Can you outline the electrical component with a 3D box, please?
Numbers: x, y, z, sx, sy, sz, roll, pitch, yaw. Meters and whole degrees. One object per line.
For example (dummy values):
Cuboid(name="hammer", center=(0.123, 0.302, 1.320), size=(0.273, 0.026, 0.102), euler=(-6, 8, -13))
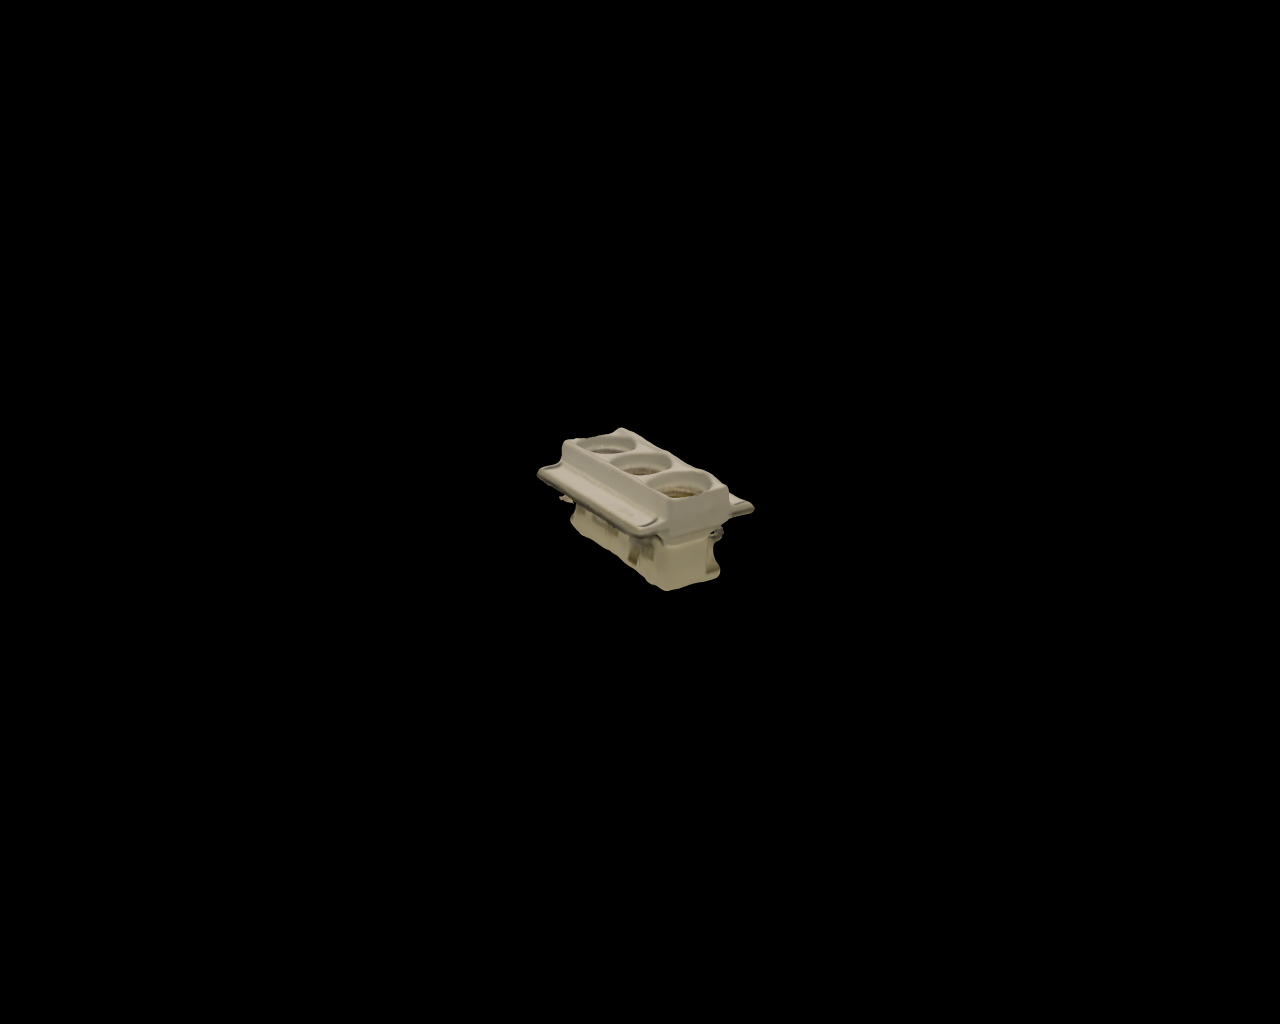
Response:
Cuboid(name="electrical component", center=(0.001, -0.003, 0.650), size=(0.079, 0.063, 0.121), euler=(-13, 26, -29))
